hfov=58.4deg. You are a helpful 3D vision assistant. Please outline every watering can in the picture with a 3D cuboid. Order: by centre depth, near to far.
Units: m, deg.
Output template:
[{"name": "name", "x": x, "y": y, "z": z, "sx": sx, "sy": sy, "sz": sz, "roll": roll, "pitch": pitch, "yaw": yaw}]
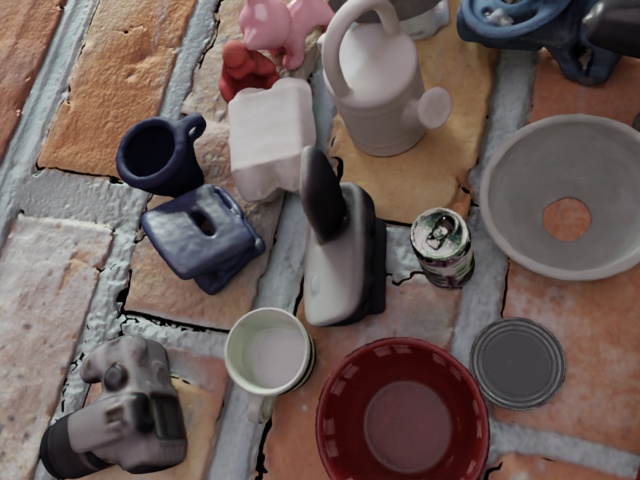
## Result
[{"name": "watering can", "x": 0.061, "y": -0.171, "z": 0.592, "sx": 0.172, "sy": 0.194, "sz": 0.101, "roll": 18, "pitch": 78, "yaw": 22}]

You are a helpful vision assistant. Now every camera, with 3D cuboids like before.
[{"name": "camera", "x": -0.232, "y": 0.188, "z": 0.612, "sx": 0.136, "sy": 0.101, "sz": 0.143, "roll": -23, "pitch": 67, "yaw": 9}]

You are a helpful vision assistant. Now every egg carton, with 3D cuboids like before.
[{"name": "egg carton", "x": -0.054, "y": -0.118, "z": 0.678, "sx": 0.107, "sy": 0.069, "sz": 0.150, "roll": -12, "pitch": 69, "yaw": 13}]

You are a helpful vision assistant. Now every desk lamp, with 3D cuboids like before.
[{"name": "desk lamp", "x": 0.077, "y": -0.308, "z": 0.623, "sx": 0.117, "sy": 0.214, "sz": 0.203, "roll": -6, "pitch": 70, "yaw": 16}]

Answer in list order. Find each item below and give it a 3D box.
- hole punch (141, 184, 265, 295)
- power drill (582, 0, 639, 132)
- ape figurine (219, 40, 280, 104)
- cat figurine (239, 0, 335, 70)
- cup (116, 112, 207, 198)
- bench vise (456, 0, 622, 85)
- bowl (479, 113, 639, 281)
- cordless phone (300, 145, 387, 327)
[{"name": "hole punch", "x": -0.133, "y": -0.009, "z": 0.654, "sx": 0.101, "sy": 0.091, "sz": 0.108, "roll": -42, "pitch": 65, "yaw": 0}, {"name": "power drill", "x": 0.336, "y": -0.132, "z": 0.486, "sx": 0.229, "sy": 0.209, "sz": 0.075, "roll": 3, "pitch": 73, "yaw": 18}, {"name": "ape figurine", "x": -0.094, "y": -0.210, "z": 0.710, "sx": 0.077, "sy": 0.092, "sz": 0.076, "roll": -10, "pitch": 69, "yaw": 14}, {"name": "cat figurine", "x": -0.046, "y": -0.274, "z": 0.702, "sx": 0.128, "sy": 0.118, "sz": 0.067, "roll": -43, "pitch": 65, "yaw": 0}, {"name": "cup", "x": -0.173, "y": -0.098, "z": 0.694, "sx": 0.118, "sy": 0.095, "sz": 0.091, "roll": -39, "pitch": 65, "yaw": 1}, {"name": "bench vise", "x": 0.232, "y": -0.258, "z": 0.555, "sx": 0.207, "sy": 0.220, "sz": 0.121, "roll": 5, "pitch": 74, "yaw": 19}, {"name": "bowl", "x": 0.241, "y": -0.033, "z": 0.555, "sx": 0.167, "sy": 0.075, "sz": 0.167, "roll": -5, "pitch": 70, "yaw": 15}, {"name": "cordless phone", "x": 0.005, "y": 0.002, "z": 0.555, "sx": 0.094, "sy": 0.185, "sz": 0.147, "roll": -7, "pitch": 70, "yaw": 15}]
